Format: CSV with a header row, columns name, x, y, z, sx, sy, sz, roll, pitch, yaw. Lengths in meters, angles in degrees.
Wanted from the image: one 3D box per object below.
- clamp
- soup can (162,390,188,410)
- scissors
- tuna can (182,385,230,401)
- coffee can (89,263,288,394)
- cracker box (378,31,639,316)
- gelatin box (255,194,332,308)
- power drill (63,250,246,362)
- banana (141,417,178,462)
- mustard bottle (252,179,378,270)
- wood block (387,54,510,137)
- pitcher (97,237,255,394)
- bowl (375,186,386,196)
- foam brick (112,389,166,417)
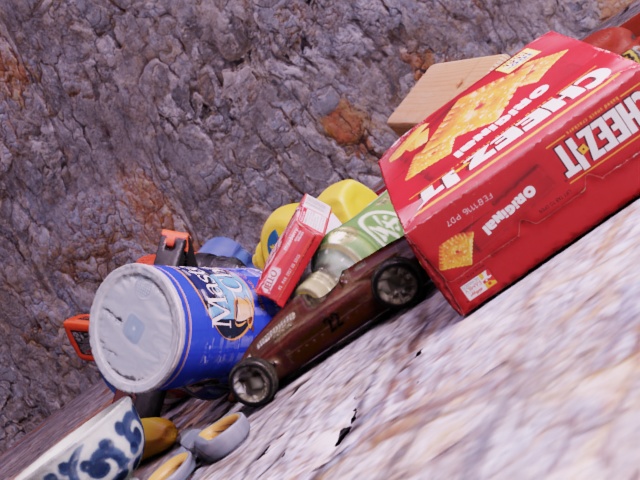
name,x,y,z,sx,sy,sz,roll,pitch,yaw
clamp,-0.148,0.096,1.040,0.036,0.210,0.164,9,25,14
soup can,-0.166,0.148,1.217,0.102,0.068,0.068,-35,3,44
scissors,-0.107,0.163,0.800,0.096,0.016,0.202,-38,3,-27
tuna can,-0.103,0.104,0.997,0.034,0.086,0.086,-32,5,39
coffee can,-0.106,0.072,0.890,0.103,0.103,0.140,-35,-22,30
cracker box,0.125,-0.055,0.692,0.164,0.072,0.213,-36,13,9
gelatin box,-0.022,0.007,0.904,0.073,0.030,0.089,-59,5,18
power drill,-0.197,0.075,1.276,0.185,0.057,0.187,-3,26,42
banana,-0.191,0.204,0.971,0.198,0.037,0.069,-37,22,24
mustard bottle,-0.008,0.002,1.138,0.192,0.096,0.058,-19,31,46
wood block,0.155,-0.127,1.108,0.091,0.090,0.206,-52,14,-3
pitcher,-0.178,0.118,1.406,0.145,0.149,0.242,3,34,40
bowl,0.036,0.001,1.327,0.162,0.055,0.162,-36,3,2
foam brick,-0.188,0.158,1.129,0.051,0.053,0.078,-166,92,-85
